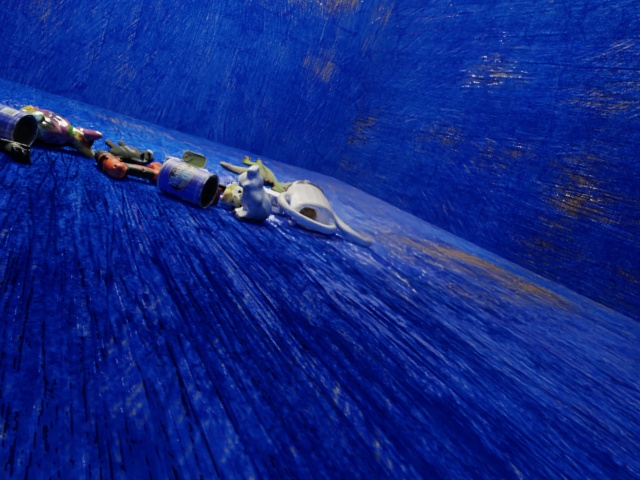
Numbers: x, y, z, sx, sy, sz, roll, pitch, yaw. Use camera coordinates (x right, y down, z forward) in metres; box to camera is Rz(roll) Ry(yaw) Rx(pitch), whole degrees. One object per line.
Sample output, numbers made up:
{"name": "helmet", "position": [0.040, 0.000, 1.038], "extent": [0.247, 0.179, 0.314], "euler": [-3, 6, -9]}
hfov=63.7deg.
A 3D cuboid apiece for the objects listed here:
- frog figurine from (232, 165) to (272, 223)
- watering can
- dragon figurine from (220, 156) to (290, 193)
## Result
{"name": "frog figurine", "position": [-0.187, -0.135, 1.498], "extent": [0.122, 0.158, 0.138], "euler": [20, 9, -2]}
{"name": "watering can", "position": [0.005, -0.085, 1.699], "extent": [0.345, 0.102, 0.229], "euler": [22, 27, -27]}
{"name": "dragon figurine", "position": [-0.223, -0.244, 2.164], "extent": [0.245, 0.121, 0.411], "euler": [32, 16, 22]}
